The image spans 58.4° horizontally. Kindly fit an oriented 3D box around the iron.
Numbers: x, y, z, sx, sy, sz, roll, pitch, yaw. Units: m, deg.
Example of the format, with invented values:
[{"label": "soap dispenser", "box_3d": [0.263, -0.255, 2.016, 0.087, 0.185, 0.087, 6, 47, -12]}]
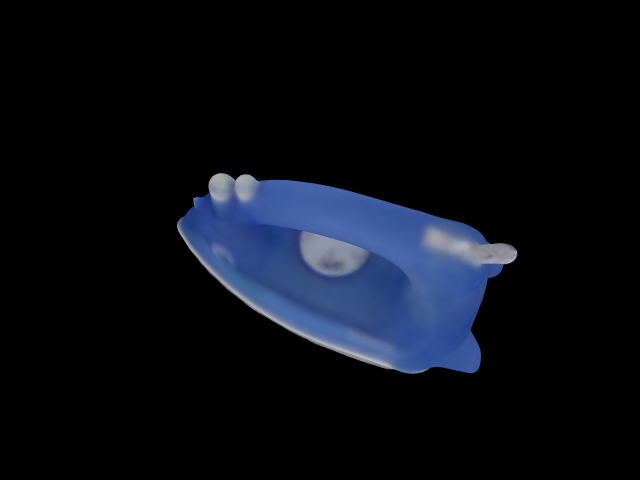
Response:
[{"label": "iron", "box_3d": [0.004, 0.001, 0.400, 0.258, 0.141, 0.119, 17, 68, 7]}]
